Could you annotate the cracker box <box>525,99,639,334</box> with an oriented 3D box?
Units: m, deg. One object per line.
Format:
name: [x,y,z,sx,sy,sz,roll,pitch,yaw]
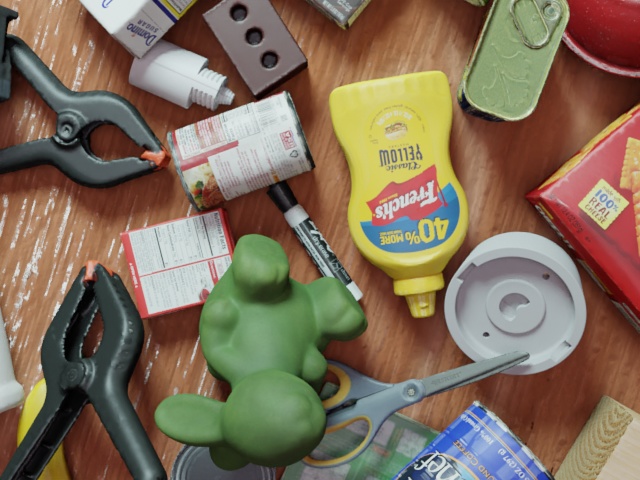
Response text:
cracker box: [0.298,-0.041,0.840,0.214,0.072,0.164,-40,92,2]

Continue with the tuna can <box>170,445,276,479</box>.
tuna can: [-0.078,0.195,0.878,0.086,0.034,0.086,0,93,1]

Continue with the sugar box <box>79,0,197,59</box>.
sugar box: [-0.111,-0.234,0.833,0.176,0.048,0.093,-46,54,5]

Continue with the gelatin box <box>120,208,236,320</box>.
gelatin box: [-0.111,0.019,0.872,0.089,0.030,0.073,-14,91,2]

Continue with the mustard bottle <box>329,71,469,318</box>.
mustard bottle: [0.068,-0.033,0.852,0.096,0.058,0.191,-9,93,1]

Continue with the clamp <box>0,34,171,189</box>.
clamp: [-0.209,-0.081,0.865,0.171,0.039,0.120,26,100,7]

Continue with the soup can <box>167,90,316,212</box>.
soup can: [-0.062,-0.071,0.847,0.102,0.068,0.068,-20,92,1]

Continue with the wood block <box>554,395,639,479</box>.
wood block: [0.301,0.218,0.844,0.206,0.090,0.091,29,93,-1]

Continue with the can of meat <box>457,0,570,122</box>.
can of meat: [0.146,-0.143,0.831,0.057,0.084,0.102,20,93,0]

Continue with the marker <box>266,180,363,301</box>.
marker: [-0.006,0.001,0.874,0.020,0.020,0.121,-34,92,2]

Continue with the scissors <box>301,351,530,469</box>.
scissors: [0.057,0.109,0.854,0.202,0.016,0.096,-35,78,11]

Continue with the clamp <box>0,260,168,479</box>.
clamp: [-0.172,0.114,0.824,0.165,0.036,0.210,-7,62,29]

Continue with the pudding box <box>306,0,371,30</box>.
pudding box: [0.005,-0.237,0.852,0.113,0.039,0.090,40,93,-1]

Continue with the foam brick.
foam brick: [-0.051,-0.159,0.851,0.053,0.051,0.078,-34,92,2]

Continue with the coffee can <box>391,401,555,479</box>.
coffee can: [0.105,0.210,0.831,0.140,0.103,0.103,-42,92,-5]

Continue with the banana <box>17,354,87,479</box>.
banana: [-0.210,0.197,0.879,0.069,0.037,0.198,-10,93,2]

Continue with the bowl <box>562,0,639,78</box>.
bowl: [0.252,-0.207,0.810,0.162,0.055,0.162,-5,72,16]

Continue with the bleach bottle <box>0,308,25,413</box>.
bleach bottle: [-0.308,0.017,0.855,0.103,0.068,0.251,-8,91,16]
